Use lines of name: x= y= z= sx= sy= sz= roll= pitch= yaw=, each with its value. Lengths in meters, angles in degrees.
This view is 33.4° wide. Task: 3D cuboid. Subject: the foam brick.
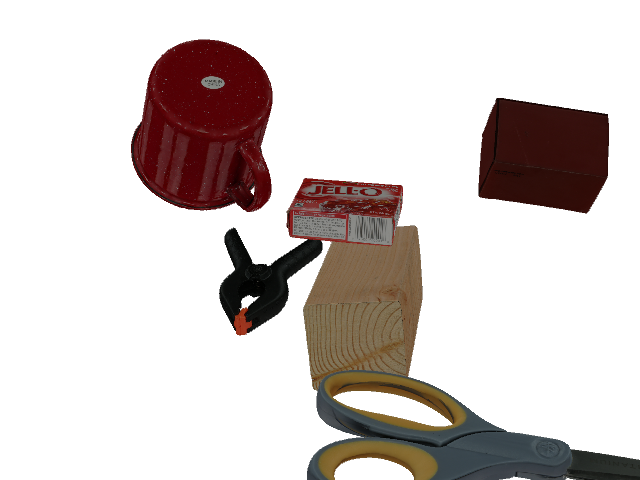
foam brick: x=0.151 y=-0.057 z=0.724 sx=0.078 sy=0.051 sz=0.053 roll=9 pitch=-26 yaw=0

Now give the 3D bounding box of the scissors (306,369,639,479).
scissors: x=0.082 y=0.101 z=0.449 sx=0.202 sy=0.016 sz=0.096 roll=16 pitch=33 yaw=23

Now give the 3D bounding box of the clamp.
clamp: x=-0.061 y=0.043 z=1.240 sx=0.120 sy=0.039 sz=0.171 roll=-4 pitch=40 yaw=8

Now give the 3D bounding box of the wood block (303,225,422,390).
wood block: x=0.048 y=0.062 z=1.062 sx=0.091 sy=0.090 sz=0.206 roll=-2 pitch=20 yaw=10

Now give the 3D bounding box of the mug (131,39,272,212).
mug: x=-0.071 y=-0.071 z=0.714 sx=0.093 sy=0.117 sz=0.082 roll=-27 pitch=-20 yaw=-26

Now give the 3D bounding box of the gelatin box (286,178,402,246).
gelatin box: x=0.022 y=-0.026 z=0.899 sx=0.089 sy=0.030 sz=0.073 roll=5 pitch=24 yaw=9
